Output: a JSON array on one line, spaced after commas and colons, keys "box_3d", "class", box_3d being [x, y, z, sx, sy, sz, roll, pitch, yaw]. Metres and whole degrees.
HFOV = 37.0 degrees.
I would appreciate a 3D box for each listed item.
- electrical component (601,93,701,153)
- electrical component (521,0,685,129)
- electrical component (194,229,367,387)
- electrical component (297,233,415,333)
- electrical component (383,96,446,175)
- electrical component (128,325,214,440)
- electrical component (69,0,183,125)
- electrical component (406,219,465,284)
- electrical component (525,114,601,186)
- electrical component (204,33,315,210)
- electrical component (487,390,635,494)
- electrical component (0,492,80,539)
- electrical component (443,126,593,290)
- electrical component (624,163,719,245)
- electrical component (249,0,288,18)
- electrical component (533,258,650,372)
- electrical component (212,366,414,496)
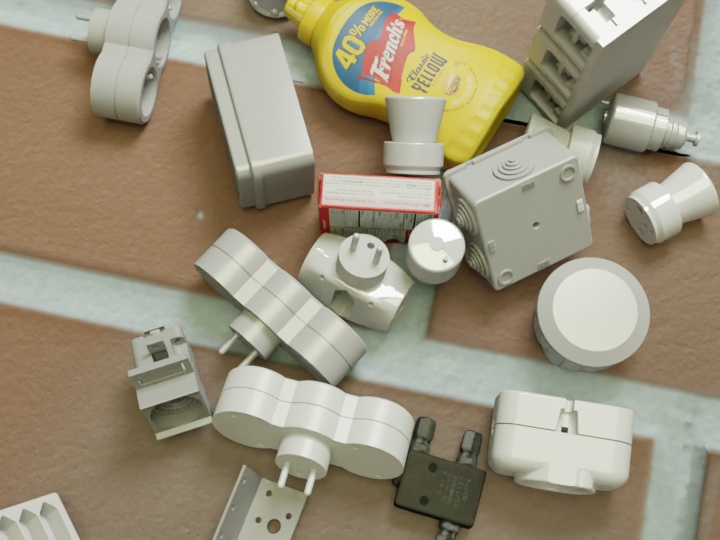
[{"box_3d": [0.224, -0.111, 0.834, 0.078, 0.040, 0.040, 14, 74, 4], "class": "electrical component"}, {"box_3d": [0.175, -0.177, 0.795, 0.089, 0.150, 0.061, -37, 79, -10], "class": "electrical component"}, {"box_3d": [-0.070, 0.040, 0.782, 0.138, 0.052, 0.073, 40, 78, 11], "class": "electrical component"}, {"box_3d": [0.000, 0.000, 0.781, 0.077, 0.079, 0.043, 29, 59, 8], "class": "electrical component"}, {"box_3d": [0.039, -0.098, 0.782, 0.045, 0.045, 0.055, 2, 97, 0], "class": "electrical component"}, {"box_3d": [-0.135, 0.078, 0.764, 0.042, 0.081, 0.063, -16, 52, -5], "class": "electrical component"}, {"box_3d": [-0.191, -0.185, 0.847, 0.074, 0.052, 0.138, 11, 74, 3], "class": "electrical component"}, {"box_3d": [0.053, -0.009, 0.783, 0.040, 0.078, 0.040, 0, 74, -1], "class": "electrical component"}, {"box_3d": [0.152, -0.092, 0.825, 0.055, 0.045, 0.045, 16, 75, 4], "class": "electrical component"}, {"box_3d": [-0.076, -0.111, 0.813, 0.057, 0.078, 0.113, -14, 75, -7], "class": "electrical component"}, {"box_3d": [0.140, 0.124, 0.759, 0.095, 0.053, 0.059, 9, 74, 2], "class": "electrical component"}, {"box_3d": [-0.248, 0.198, 0.730, 0.076, 0.083, 0.047, -39, 74, 29], "class": "electrical component"}, {"box_3d": [0.118, -0.043, 0.784, 0.100, 0.099, 0.048, -25, 38, -7], "class": "electrical component"}, {"box_3d": [0.235, -0.050, 0.814, 0.055, 0.045, 0.045, -28, 76, -8], "class": "electrical component"}, {"box_3d": [-0.068, -0.234, 0.856, 0.048, 0.062, 0.048, 0, 74, 0], "class": "electrical component"}, {"box_3d": [0.167, 0.035, 0.786, 0.080, 0.051, 0.080, 0, 74, 0], "class": "electrical component"}, {"box_3d": [-0.037, 0.121, 0.749, 0.138, 0.052, 0.073, 14, 56, 4], "class": "electrical component"}]
